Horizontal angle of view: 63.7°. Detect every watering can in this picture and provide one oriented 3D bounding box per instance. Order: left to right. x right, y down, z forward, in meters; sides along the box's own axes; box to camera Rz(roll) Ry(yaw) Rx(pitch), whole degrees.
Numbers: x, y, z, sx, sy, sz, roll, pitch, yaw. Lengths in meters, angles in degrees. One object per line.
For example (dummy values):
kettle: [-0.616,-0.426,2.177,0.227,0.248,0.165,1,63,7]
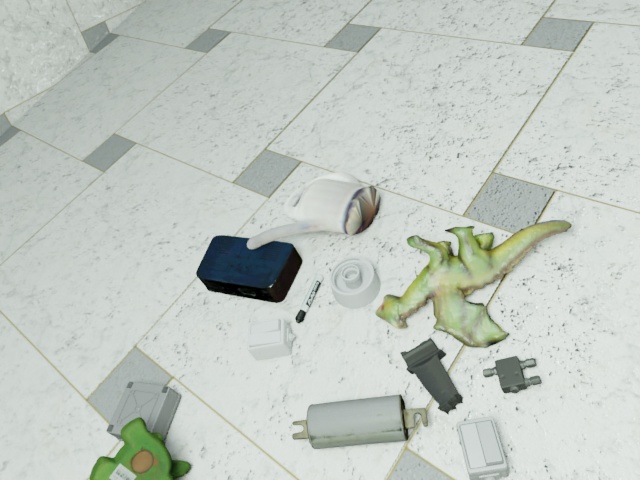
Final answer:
watering can: [0.004,-0.061,1.218,0.225,0.101,0.354,13,42,30]

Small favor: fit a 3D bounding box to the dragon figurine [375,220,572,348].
dragon figurine: [0.305,0.092,1.019,0.409,0.120,0.247,-10,66,15]
